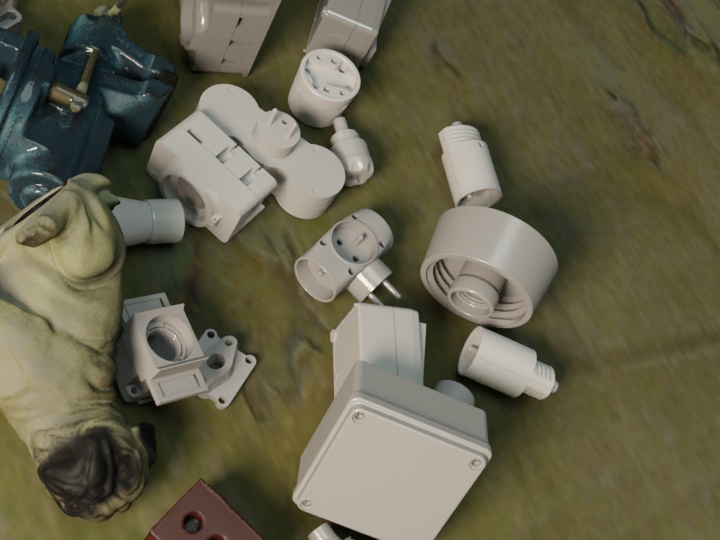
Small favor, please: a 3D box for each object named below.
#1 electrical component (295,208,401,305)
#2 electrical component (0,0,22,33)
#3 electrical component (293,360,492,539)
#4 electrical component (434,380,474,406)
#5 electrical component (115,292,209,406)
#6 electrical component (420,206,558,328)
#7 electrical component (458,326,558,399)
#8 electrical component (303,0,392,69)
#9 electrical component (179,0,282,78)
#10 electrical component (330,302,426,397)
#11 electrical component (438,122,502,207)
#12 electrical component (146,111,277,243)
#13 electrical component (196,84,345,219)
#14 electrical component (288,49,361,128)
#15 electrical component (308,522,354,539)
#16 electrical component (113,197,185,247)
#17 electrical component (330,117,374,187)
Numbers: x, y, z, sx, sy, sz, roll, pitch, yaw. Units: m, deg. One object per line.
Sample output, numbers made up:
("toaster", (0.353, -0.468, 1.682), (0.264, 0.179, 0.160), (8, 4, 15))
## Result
("electrical component", (0.000, 0.000, 0.881), (0.079, 0.044, 0.077), (46, 56, 4))
("electrical component", (-0.307, -0.230, 0.866), (0.078, 0.057, 0.058), (43, 56, 3))
("electrical component", (0.022, 0.136, 0.774), (0.109, 0.108, 0.056), (23, 30, -10))
("electrical component", (0.064, 0.119, 0.847), (0.044, 0.044, 0.065), (36, 51, -2))
("electrical component", (-0.148, 0.061, 0.772), (0.042, 0.064, 0.081), (-11, 68, -43))
("electrical component", (0.102, 0.005, 0.887), (0.108, 0.108, 0.060), (31, 62, -5))
("electrical component", (0.127, 0.082, 0.892), (0.081, 0.043, 0.043), (24, 57, -10))
("electrical component", (-0.007, -0.241, 0.997), (0.061, 0.061, 0.096), (20, 58, -12))
("electrical component", (-0.106, -0.258, 0.888), (0.060, 0.186, 0.105), (-1, 64, -24))
("electrical component", (0.016, 0.082, 0.833), (0.061, 0.061, 0.096), (8, 61, -19))
("electrical component", (0.097, -0.098, 0.975), (0.043, 0.043, 0.081), (-3, 65, -24))
("electrical component", (-0.122, -0.072, 0.864), (0.089, 0.050, 0.055), (43, 55, 3))
("electrical component", (-0.072, -0.106, 0.889), (0.138, 0.073, 0.052), (35, 56, -2))
("electrical component", (-0.033, -0.159, 0.950), (0.055, 0.047, 0.055), (10, 60, -18))
("electrical component", (-0.013, 0.209, 0.764), (0.048, 0.048, 0.062), (-27, 70, -32))
("electrical component", (-0.169, -0.037, 0.832), (0.065, 0.044, 0.044), (-4, 65, -30))
("electrical component", (-0.011, -0.106, 0.939), (0.035, 0.035, 0.061), (-4, 63, -25))
